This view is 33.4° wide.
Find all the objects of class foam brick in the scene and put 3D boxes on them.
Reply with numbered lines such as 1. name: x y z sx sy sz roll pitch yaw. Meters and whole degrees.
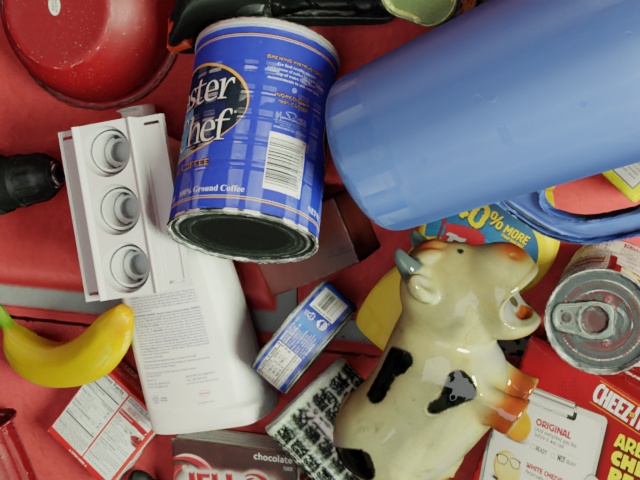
1. foam brick: -0.005 0.001 0.788 0.078 0.051 0.053 -21 95 22

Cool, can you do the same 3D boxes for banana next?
1. banana: -0.205 0.087 0.854 0.198 0.037 0.069 -5 115 43

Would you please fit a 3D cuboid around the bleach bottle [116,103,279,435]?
1. bleach bottle: -0.108 0.019 0.823 0.103 0.068 0.251 -10 95 20

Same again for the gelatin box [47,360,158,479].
1. gelatin box: -0.174 0.151 0.890 0.073 0.030 0.089 42 110 8

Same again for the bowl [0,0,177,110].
1. bowl: -0.186 -0.178 0.812 0.162 0.055 0.162 4 102 19

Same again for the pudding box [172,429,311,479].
1. pudding box: -0.062 0.201 0.856 0.114 0.039 0.090 2 102 19

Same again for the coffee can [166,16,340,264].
1. coffee can: -0.044 -0.066 0.729 0.103 0.102 0.140 0 71 19

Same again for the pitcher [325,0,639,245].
1. pitcher: 0.133 -0.080 0.639 0.243 0.144 0.149 -20 55 29

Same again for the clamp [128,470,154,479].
1. clamp: -0.140 0.318 0.909 0.165 0.036 0.210 -42 86 22

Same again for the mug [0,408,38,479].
1. mug: -0.295 0.202 0.919 0.117 0.093 0.081 -7 106 51

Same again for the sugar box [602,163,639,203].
1. sugar box: 0.234 -0.118 0.682 0.093 0.048 0.176 47 109 8

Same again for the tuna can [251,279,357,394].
1. tuna can: -0.011 0.071 0.786 0.034 0.086 0.086 40 111 5

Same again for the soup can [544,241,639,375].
1. soup can: 0.188 0.041 0.701 0.069 0.102 0.068 4 103 18

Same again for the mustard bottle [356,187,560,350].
1. mustard bottle: 0.111 0.006 0.744 0.096 0.058 0.192 34 110 10

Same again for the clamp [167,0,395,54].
1. clamp: -0.032 -0.165 0.753 0.172 0.120 0.039 -16 56 40

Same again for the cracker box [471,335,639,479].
1. cracker box: 0.184 0.194 0.722 0.164 0.071 0.214 34 113 40

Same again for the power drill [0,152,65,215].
1. power drill: -0.303 -0.105 0.866 0.185 0.057 0.187 -9 98 21

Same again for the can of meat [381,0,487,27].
1. can of meat: 0.084 -0.190 0.699 0.057 0.083 0.102 22 108 14
